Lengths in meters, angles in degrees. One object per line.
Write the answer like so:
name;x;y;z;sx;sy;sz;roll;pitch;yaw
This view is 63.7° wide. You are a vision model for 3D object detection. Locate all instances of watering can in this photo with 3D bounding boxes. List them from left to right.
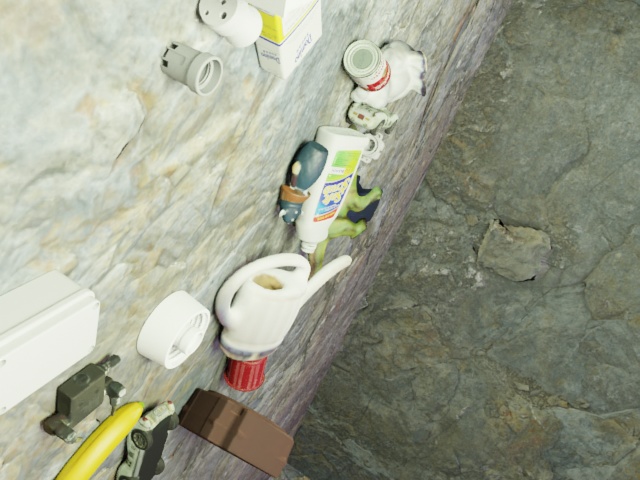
watering can;-0.075;0.123;1.031;0.348;0.105;0.221;-2;122;-50

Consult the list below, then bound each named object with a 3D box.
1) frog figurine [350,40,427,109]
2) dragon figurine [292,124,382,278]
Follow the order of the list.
frog figurine;0.128;-0.326;1.042;0.160;0.124;0.136;-22;169;-5
dragon figurine;0.003;-0.057;1.134;0.241;0.123;0.410;25;91;-59
